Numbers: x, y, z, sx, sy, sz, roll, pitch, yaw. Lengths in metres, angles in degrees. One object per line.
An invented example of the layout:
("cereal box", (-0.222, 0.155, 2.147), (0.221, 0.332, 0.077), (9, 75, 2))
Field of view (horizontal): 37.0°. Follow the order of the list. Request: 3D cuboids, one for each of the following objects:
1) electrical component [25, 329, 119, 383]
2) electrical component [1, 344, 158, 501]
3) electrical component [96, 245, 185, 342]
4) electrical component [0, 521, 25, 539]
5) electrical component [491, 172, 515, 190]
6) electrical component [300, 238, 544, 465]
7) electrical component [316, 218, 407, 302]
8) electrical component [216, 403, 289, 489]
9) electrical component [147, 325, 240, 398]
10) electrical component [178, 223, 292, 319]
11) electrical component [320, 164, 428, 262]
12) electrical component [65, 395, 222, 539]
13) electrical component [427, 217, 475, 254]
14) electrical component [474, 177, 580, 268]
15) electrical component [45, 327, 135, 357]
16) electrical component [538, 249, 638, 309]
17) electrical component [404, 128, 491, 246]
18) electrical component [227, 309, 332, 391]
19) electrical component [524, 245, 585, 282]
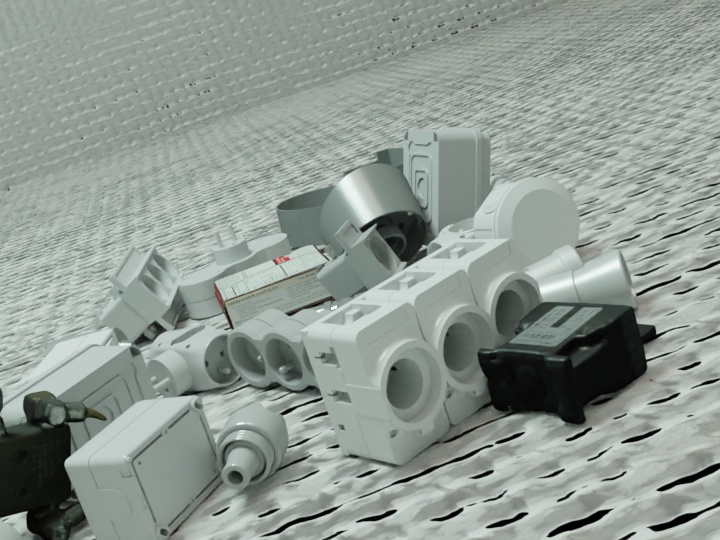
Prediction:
("electrical component", (-0.224, 0.092, 0.894), (0.061, 0.061, 0.096), (-16, 16, 8))
("electrical component", (-0.206, 0.109, 0.786), (0.057, 0.078, 0.113), (-4, 20, 31))
("electrical component", (-0.223, 0.026, 1.101), (0.063, 0.079, 0.121), (-45, 13, 10))
("electrical component", (-0.228, 0.184, 0.619), (0.043, 0.043, 0.081), (-14, 16, 13))
("electrical component", (0.142, -0.083, 1.127), (0.040, 0.040, 0.078), (-27, 18, -29))
("electrical component", (0.048, 0.048, 0.693), (0.150, 0.089, 0.062), (-30, 19, -36))
("electrical component", (0.000, 0.000, 0.951), (0.064, 0.081, 0.042), (-36, 7, 26))
("electrical component", (-0.071, 0.115, 0.682), (0.043, 0.043, 0.062), (-14, 17, 15))
("electrical component", (-0.147, 0.080, 0.883), (0.077, 0.043, 0.079), (-1, 23, 46))
("electrical component", (-0.131, -0.011, 1.119), (0.052, 0.073, 0.138), (0, 23, 47))
("electrical component", (0.013, -0.042, 1.012), (0.099, 0.099, 0.064), (-21, 55, -12))
("electrical component", (-0.134, 0.123, 0.687), (0.061, 0.061, 0.096), (-9, 18, 30))
("electrical component", (0.094, -0.022, 0.964), (0.077, 0.044, 0.079), (-25, 17, -23))
("electrical component", (0.140, -0.038, 0.906), (0.080, 0.080, 0.051), (-24, 12, -21))
("electrical component", (-0.245, 0.078, 0.997), (0.081, 0.043, 0.043), (-13, 17, 18))
("electrical component", (0.162, 0.015, 0.773), (0.065, 0.044, 0.044), (-18, 15, 17))
("electrical component", (0.084, -0.080, 1.038), (0.057, 0.113, 0.078), (-4, 9, -23))
("electrical component", (-0.033, 0.054, 0.830), (0.138, 0.052, 0.074), (-1, 23, 46))
("electrical component", (0.146, 0.008, 0.817), (0.046, 0.040, 0.040), (-24, 16, -3))
